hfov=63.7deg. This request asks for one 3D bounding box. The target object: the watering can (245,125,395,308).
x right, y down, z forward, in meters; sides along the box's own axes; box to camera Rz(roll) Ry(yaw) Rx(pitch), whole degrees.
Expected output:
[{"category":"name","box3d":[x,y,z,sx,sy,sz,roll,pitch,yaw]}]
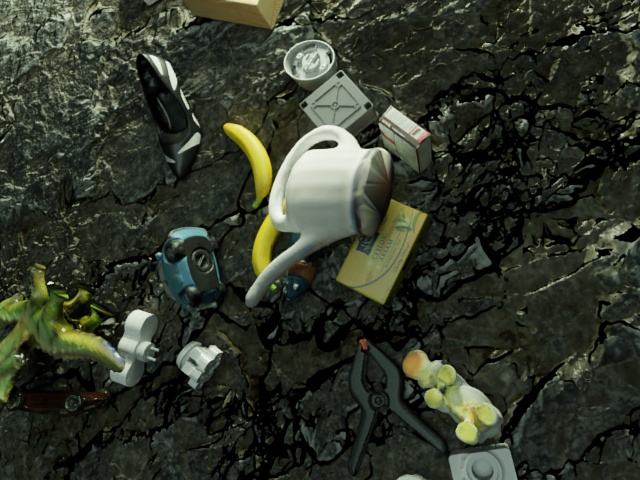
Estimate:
[{"category":"watering can","box3d":[0.003,-0.043,0.859,0.224,0.353,0.102,2,-23,32]}]

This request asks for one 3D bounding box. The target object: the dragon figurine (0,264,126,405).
[{"category":"dragon figurine","box3d":[-0.534,0.203,0.987,0.416,0.243,0.120,36,-3,39]}]
